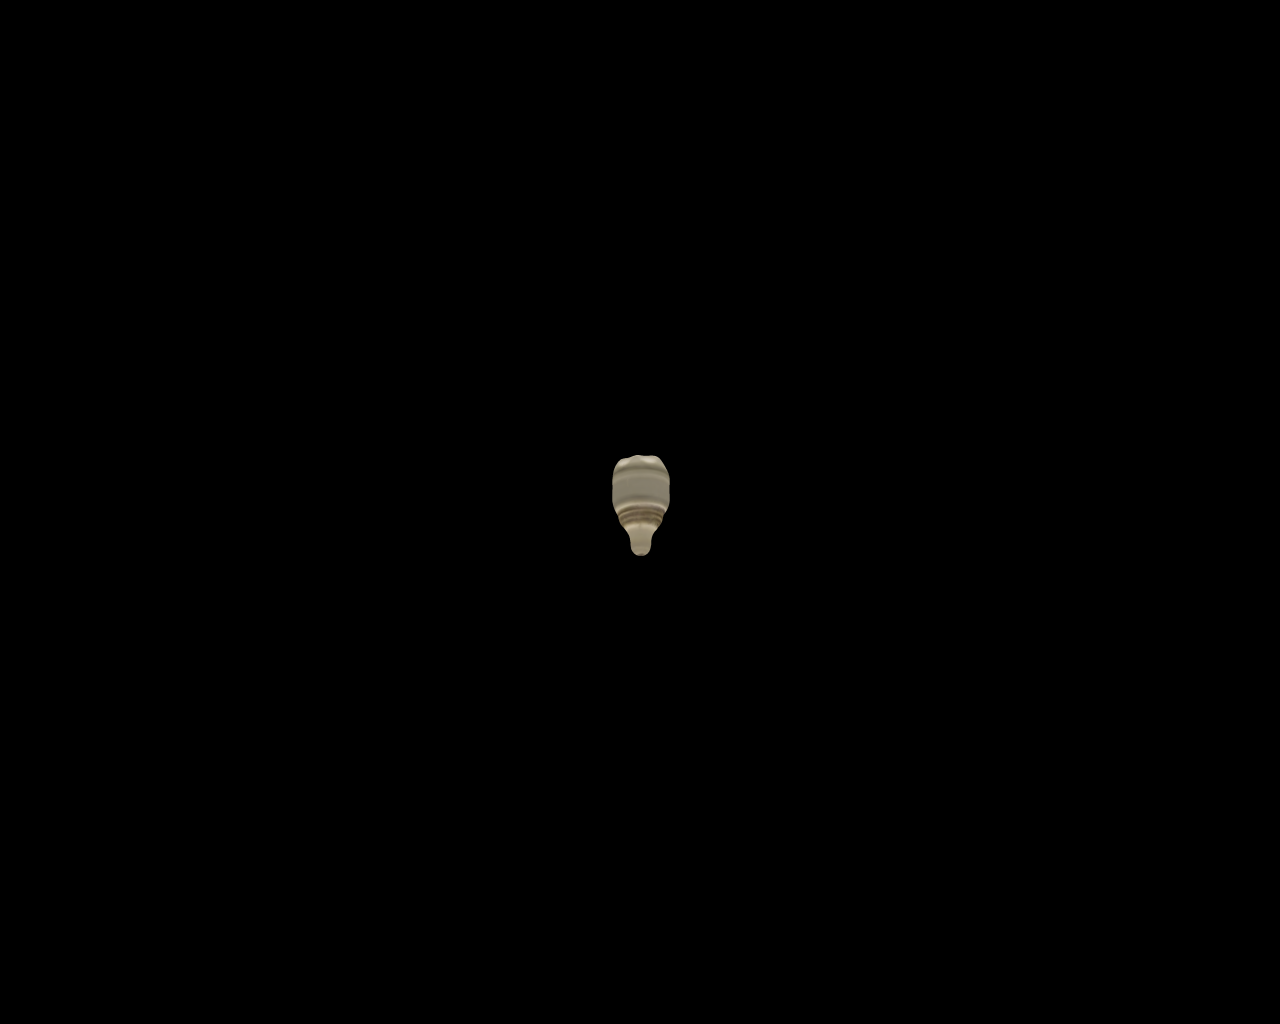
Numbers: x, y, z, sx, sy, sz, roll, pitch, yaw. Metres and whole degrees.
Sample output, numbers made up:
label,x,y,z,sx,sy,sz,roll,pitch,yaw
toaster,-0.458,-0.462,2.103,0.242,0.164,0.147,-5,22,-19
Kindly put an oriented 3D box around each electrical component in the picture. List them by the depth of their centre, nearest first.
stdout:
label,x,y,z,sx,sy,sz,roll,pitch,yaw
electrical component,0.001,-0.003,0.650,0.035,0.061,0.035,0,-19,0
